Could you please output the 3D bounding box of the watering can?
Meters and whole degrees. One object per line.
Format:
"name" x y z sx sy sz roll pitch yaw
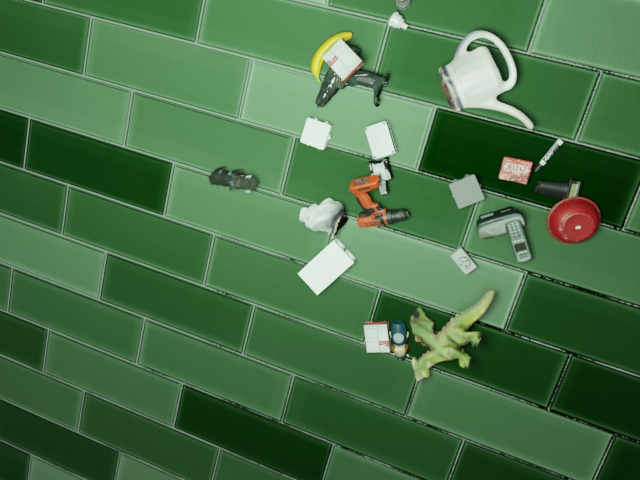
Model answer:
"watering can" 0.507 -0.468 1.600 0.223 0.105 0.347 -23 93 19

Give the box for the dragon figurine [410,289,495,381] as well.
"dragon figurine" 0.425 0.313 1.775 0.244 0.123 0.406 20 104 19

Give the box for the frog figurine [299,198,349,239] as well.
"frog figurine" 0.005 -0.091 1.802 0.160 0.120 0.139 28 74 17
